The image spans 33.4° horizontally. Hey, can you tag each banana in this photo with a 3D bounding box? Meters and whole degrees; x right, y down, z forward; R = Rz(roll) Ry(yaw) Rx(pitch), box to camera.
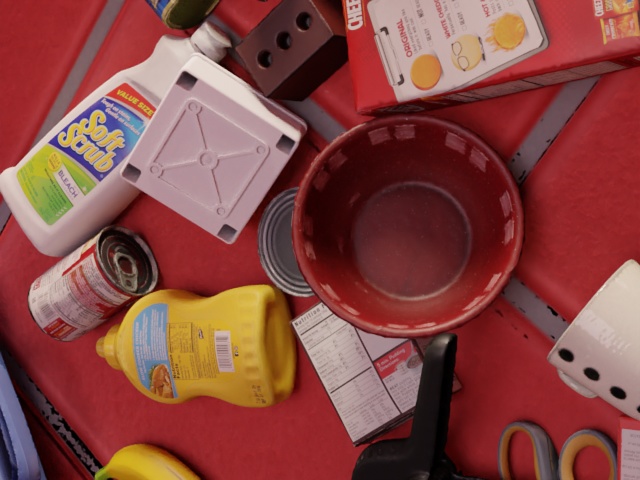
[{"bbox_3d":[-0.117,0.232,0.918,0.198,0.037,0.070,33,127,29],"label":"banana"}]

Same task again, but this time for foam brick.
[{"bbox_3d":[-0.015,-0.151,0.827,0.078,0.051,0.053,-40,72,27],"label":"foam brick"}]

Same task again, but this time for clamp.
[{"bbox_3d":[0.079,0.162,0.760,0.210,0.036,0.164,-34,92,42],"label":"clamp"}]

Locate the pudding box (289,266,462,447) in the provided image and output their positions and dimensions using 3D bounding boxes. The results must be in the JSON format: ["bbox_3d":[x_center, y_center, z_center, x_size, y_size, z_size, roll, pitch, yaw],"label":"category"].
[{"bbox_3d":[0.040,0.086,0.809,0.090,0.039,0.113,-36,71,28],"label":"pudding box"}]

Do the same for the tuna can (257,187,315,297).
[{"bbox_3d":[-0.005,0.001,0.837,0.086,0.033,0.086,1,93,32],"label":"tuna can"}]

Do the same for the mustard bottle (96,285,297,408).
[{"bbox_3d":[-0.113,0.089,0.894,0.192,0.058,0.096,-4,95,32],"label":"mustard bottle"}]

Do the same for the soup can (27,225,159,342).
[{"bbox_3d":[-0.202,0.040,0.943,0.102,0.068,0.068,-32,75,30],"label":"soup can"}]

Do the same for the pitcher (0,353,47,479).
[{"bbox_3d":[-0.340,0.162,1.003,0.149,0.145,0.243,-21,75,-2],"label":"pitcher"}]

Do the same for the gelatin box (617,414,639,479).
[{"bbox_3d":[0.233,0.160,0.694,0.073,0.030,0.089,2,93,31],"label":"gelatin box"}]

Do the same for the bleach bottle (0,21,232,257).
[{"bbox_3d":[-0.172,-0.097,0.924,0.251,0.068,0.102,-43,70,24],"label":"bleach bottle"}]

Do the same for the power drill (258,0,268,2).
[{"bbox_3d":[-0.074,-0.291,0.819,0.188,0.057,0.184,23,87,12],"label":"power drill"}]

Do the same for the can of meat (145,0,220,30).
[{"bbox_3d":[-0.115,-0.238,0.885,0.102,0.057,0.084,-48,69,24],"label":"can of meat"}]

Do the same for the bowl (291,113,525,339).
[{"bbox_3d":[0.063,-0.006,0.760,0.162,0.055,0.162,-2,77,8],"label":"bowl"}]

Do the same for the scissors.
[{"bbox_3d":[0.183,0.217,0.735,0.096,0.016,0.202,-26,78,31],"label":"scissors"}]

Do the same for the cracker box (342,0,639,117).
[{"bbox_3d":[0.121,-0.183,0.729,0.214,0.072,0.164,-8,86,33],"label":"cracker box"}]
